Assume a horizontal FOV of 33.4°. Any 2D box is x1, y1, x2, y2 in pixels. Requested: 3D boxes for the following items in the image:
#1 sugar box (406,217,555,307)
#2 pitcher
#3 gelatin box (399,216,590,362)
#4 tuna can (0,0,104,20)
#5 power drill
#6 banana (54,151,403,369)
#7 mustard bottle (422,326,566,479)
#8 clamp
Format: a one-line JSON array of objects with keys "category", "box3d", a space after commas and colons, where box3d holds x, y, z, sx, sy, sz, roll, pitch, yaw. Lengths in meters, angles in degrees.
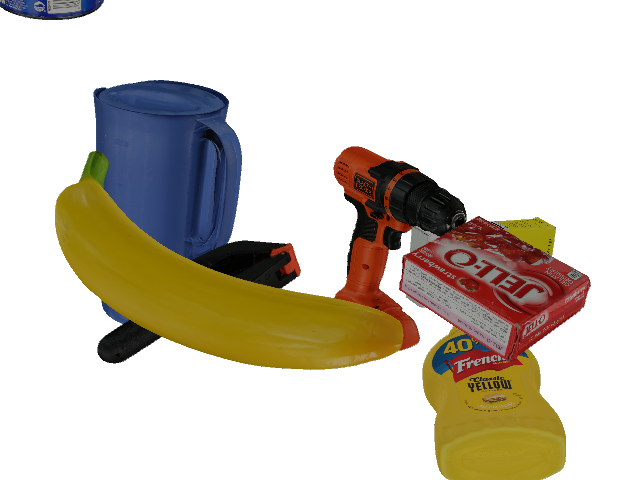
[{"category": "sugar box", "box3d": [0.191, 0.026, 1.271, 0.176, 0.093, 0.048, -5, 20, -24]}, {"category": "pitcher", "box3d": [-0.159, -0.033, 1.087, 0.145, 0.243, 0.149, 3, 22, -8]}, {"category": "gelatin box", "box3d": [0.104, 0.026, 0.643, 0.073, 0.030, 0.089, -26, 45, -37]}, {"category": "tuna can", "box3d": [-0.204, -0.198, 0.801, 0.086, 0.034, 0.086, 6, 36, -4]}, {"category": "power drill", "box3d": [0.073, 0.013, 1.075, 0.057, 0.188, 0.185, -8, 25, -31]}, {"category": "banana", "box3d": [-0.059, 0.016, 0.496, 0.198, 0.069, 0.037, 30, -26, 22]}, {"category": "mustard bottle", "box3d": [0.133, 0.119, 0.868, 0.096, 0.058, 0.191, -6, 26, 2]}, {"category": "clamp", "box3d": [-0.102, 0.045, 0.859, 0.171, 0.039, 0.120, -13, 39, 13]}]
